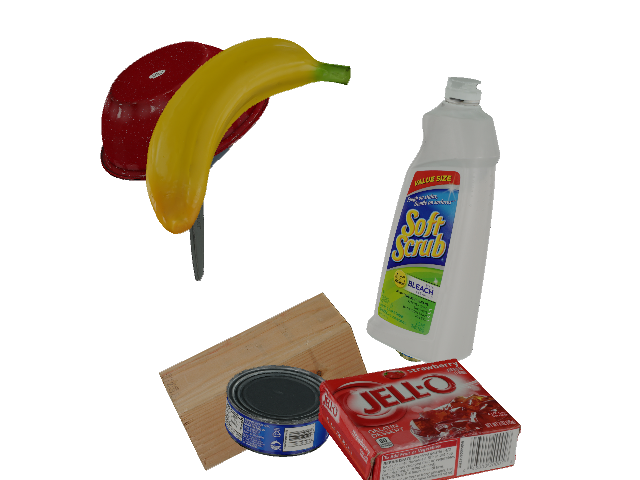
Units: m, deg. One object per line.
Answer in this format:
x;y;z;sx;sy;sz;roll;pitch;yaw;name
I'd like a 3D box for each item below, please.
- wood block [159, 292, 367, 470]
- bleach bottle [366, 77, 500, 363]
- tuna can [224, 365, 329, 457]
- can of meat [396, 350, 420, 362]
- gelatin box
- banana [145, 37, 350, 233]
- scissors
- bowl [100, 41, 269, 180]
-0.061;0.155;1.187;0.206;0.091;0.090;-25;29;-10;wood block
0.105;-0.021;0.958;0.067;0.251;0.103;-10;23;-42;bleach bottle
-0.032;0.134;0.841;0.086;0.034;0.086;5;22;-2;tuna can
0.140;0.095;1.319;0.101;0.084;0.057;-11;30;-25;can of meat
0.052;0.099;0.585;0.089;0.030;0.073;-6;26;-22;gelatin box
-0.054;-0.075;0.627;0.070;0.037;0.197;22;44;20;banana
-0.117;-0.065;1.144;0.096;0.202;0.016;-16;-4;-21;scissors
-0.127;-0.122;0.911;0.162;0.055;0.162;-17;36;13;bowl
